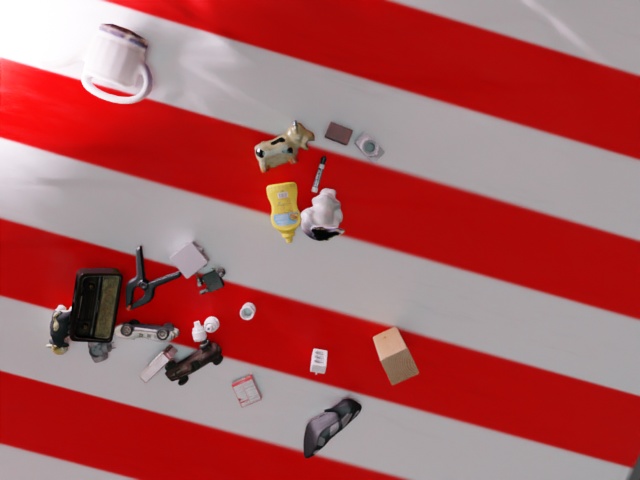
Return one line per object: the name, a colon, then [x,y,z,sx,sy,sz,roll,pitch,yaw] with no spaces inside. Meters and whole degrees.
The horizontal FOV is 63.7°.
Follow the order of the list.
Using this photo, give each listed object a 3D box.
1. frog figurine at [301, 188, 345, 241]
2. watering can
frog figurine: [0.005,-0.082,1.632,0.137,0.163,0.120,-2,-28,-10]
watering can: [-0.666,-0.552,1.565,0.347,0.223,0.104,21,5,-3]
